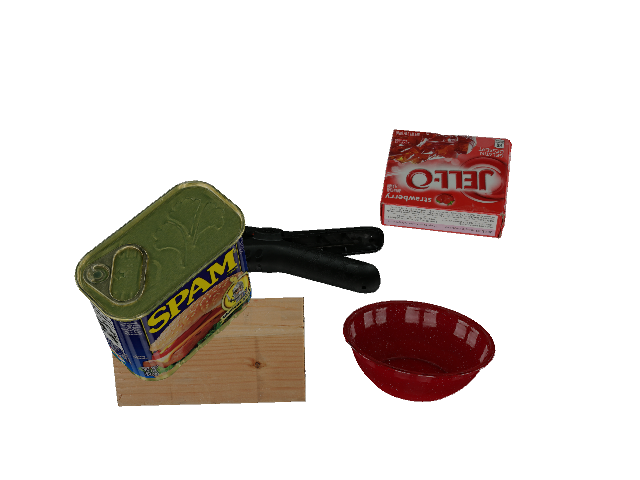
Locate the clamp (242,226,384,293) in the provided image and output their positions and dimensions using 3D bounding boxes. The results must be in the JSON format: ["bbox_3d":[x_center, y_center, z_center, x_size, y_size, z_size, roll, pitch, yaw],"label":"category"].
[{"bbox_3d":[-0.041,0.011,0.939,0.210,0.036,0.164,3,12,-3],"label":"clamp"}]

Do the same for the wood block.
[{"bbox_3d":[-0.120,0.123,1.186,0.206,0.091,0.090,-1,23,-1],"label":"wood block"}]

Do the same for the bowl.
[{"bbox_3d":[0.101,0.124,1.135,0.162,0.055,0.162,5,24,-2],"label":"bowl"}]

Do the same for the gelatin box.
[{"bbox_3d":[0.092,-0.043,0.776,0.089,0.073,0.030,6,-37,8],"label":"gelatin box"}]

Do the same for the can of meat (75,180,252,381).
[{"bbox_3d":[-0.090,0.027,0.651,0.057,0.102,0.084,39,-25,25],"label":"can of meat"}]
